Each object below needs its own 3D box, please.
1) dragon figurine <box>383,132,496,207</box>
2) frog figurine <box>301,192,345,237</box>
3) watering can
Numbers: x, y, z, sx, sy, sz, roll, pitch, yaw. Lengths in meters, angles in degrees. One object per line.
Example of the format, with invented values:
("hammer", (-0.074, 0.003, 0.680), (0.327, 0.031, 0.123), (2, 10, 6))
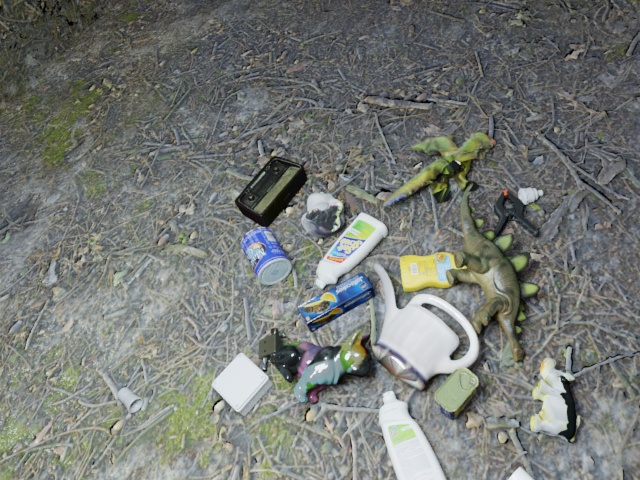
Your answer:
("dragon figurine", (0.357, -0.236, 1.580), (0.410, 0.119, 0.248), (-18, 36, 0))
("frog figurine", (0.005, -0.078, 1.558), (0.137, 0.121, 0.161), (-37, 18, -2))
("watering can", (0.213, 0.215, 1.266), (0.352, 0.102, 0.227), (35, 70, 31))
